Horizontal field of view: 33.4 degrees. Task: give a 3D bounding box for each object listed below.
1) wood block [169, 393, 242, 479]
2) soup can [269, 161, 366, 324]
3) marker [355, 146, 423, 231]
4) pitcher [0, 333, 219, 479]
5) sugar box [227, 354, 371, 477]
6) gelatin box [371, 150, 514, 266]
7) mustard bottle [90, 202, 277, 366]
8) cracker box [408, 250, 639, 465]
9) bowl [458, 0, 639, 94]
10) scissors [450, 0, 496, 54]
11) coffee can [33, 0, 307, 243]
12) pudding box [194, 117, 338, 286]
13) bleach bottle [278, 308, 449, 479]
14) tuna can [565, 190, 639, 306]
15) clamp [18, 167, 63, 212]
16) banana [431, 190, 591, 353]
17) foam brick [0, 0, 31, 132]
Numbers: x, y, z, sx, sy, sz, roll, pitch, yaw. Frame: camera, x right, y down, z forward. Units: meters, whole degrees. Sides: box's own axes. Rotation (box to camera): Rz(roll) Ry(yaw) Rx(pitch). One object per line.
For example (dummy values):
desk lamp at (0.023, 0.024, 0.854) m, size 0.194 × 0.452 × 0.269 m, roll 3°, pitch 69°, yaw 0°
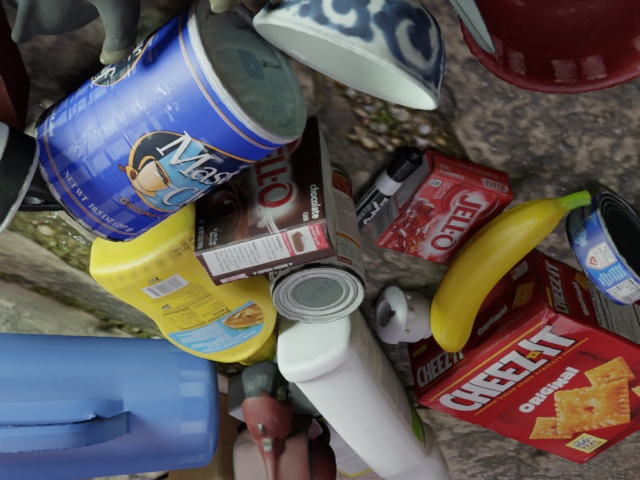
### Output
wood block at (-0.080, 0.259, 0.983) m, size 0.090 × 0.206 × 0.090 m, roll 24°, pitch 132°, yaw -30°
soup can at (-0.005, 0.001, 0.769) m, size 0.068 × 0.102 × 0.068 m, roll -3°, pitch 140°, yaw -3°
marker at (0.038, -0.029, 0.803) m, size 0.020 × 0.020 × 0.121 m, roll 18°, pitch 134°, yaw -26°
pitcher at (-0.208, 0.141, 0.883) m, size 0.242 × 0.149 × 0.145 m, roll 0°, pitch 138°, yaw -12°
sugar box at (0.006, 0.162, 1.005) m, size 0.093 × 0.048 × 0.176 m, roll -31°, pitch 130°, yaw 27°
gelatin box at (0.092, -0.023, 0.809) m, size 0.073 × 0.030 × 0.089 m, roll 16°, pitch 135°, yaw -24°
mustard bottle at (-0.089, 0.048, 0.848) m, size 0.096 × 0.058 × 0.191 m, roll -23°, pitch 137°, yaw 17°
cracker box at (0.213, 0.113, 0.951) m, size 0.213 × 0.072 × 0.164 m, roll 23°, pitch 131°, yaw -29°
bowl at (0.157, -0.164, 0.631) m, size 0.162 × 0.055 × 0.162 m, roll -3°, pitch 140°, yaw -3°
scissors at (0.028, -0.183, 0.581) m, size 0.096 × 0.016 × 0.201 m, roll -9°, pitch 122°, yaw 19°
coffee can at (-0.094, -0.074, 0.670) m, size 0.140 × 0.103 × 0.102 m, roll -29°, pitch 134°, yaw 26°
pudding box at (-0.037, -0.028, 0.724) m, size 0.090 × 0.113 × 0.039 m, roll -15°, pitch 135°, yaw 10°
bleach bottle at (0.052, 0.155, 0.919) m, size 0.068 × 0.102 × 0.250 m, roll -24°, pitch 122°, yaw 15°
tuna can at (0.226, 0.007, 0.817) m, size 0.086 × 0.086 × 0.034 m, roll 29°, pitch 130°, yaw -34°
clamp at (-0.235, -0.044, 0.713) m, size 0.171 × 0.039 × 0.120 m, roll 2°, pitch 175°, yaw -14°
banana at (0.129, 0.030, 0.825) m, size 0.069 × 0.037 × 0.198 m, roll 13°, pitch 136°, yaw -24°
foam brick at (-0.215, -0.106, 0.658) m, size 0.053 × 0.051 × 0.078 m, roll -6°, pitch 140°, yaw -1°
